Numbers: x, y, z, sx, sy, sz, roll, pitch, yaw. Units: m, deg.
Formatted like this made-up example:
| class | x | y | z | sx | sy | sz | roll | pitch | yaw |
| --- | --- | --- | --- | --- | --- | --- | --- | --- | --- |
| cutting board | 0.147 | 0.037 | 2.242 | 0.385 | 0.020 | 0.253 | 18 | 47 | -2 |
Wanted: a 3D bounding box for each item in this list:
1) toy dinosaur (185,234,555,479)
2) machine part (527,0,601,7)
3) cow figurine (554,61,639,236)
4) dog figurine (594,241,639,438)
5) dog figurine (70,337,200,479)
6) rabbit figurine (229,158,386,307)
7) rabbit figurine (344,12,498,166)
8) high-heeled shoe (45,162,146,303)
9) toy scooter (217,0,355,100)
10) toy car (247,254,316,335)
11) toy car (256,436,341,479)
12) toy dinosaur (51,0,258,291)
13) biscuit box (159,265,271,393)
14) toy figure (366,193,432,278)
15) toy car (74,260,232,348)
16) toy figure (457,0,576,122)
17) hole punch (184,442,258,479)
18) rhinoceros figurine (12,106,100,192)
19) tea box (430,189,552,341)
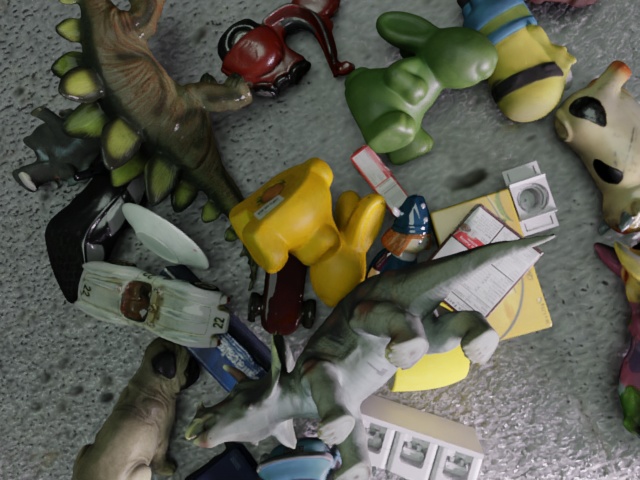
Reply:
| class | x | y | z | sx | sy | sz | roll | pitch | yaw |
| --- | --- | --- | --- | --- | --- | --- | --- | --- | --- |
| toy dinosaur | 0.048 | 0.109 | 0.580 | 0.405 | 0.192 | 0.131 | -42 | 125 | 3 |
| machine part | 0.272 | -0.353 | 0.618 | 0.179 | 0.056 | 0.179 | 2 | 71 | -7 |
| cow figurine | 0.350 | -0.091 | 0.624 | 0.127 | 0.085 | 0.195 | -38 | 87 | 1 |
| dog figurine | 0.380 | 0.101 | 0.611 | 0.191 | 0.108 | 0.219 | -40 | 80 | 10 |
| dog figurine | -0.232 | 0.222 | 0.676 | 0.121 | 0.172 | 0.190 | 15 | 100 | -2 |
| rabbit figurine | -0.001 | -0.002 | 0.640 | 0.162 | 0.122 | 0.173 | -41 | 112 | -15 |
| rabbit figurine | 0.124 | -0.193 | 0.646 | 0.170 | 0.121 | 0.159 | -30 | 64 | 22 |
| high-heeled shoe | -0.290 | -0.029 | 0.749 | 0.086 | 0.145 | 0.248 | 36 | 124 | 16 |
| toy scooter | -0.033 | -0.243 | 0.691 | 0.184 | 0.075 | 0.135 | -36 | 86 | 3 |
| toy car | -0.042 | 0.022 | 0.700 | 0.089 | 0.053 | 0.202 | 6 | 90 | -7 |
| toy car | -0.011 | 0.302 | 0.669 | 0.109 | 0.103 | 0.161 | -12 | 113 | 9 |
| toy dinosaur | -0.191 | -0.147 | 0.664 | 0.198 | 0.105 | 0.471 | -46 | 109 | -19 |
| biscuit box | -0.143 | 0.123 | 0.711 | 0.203 | 0.063 | 0.059 | 44 | 97 | 7 |
| toy figure | 0.098 | 0.016 | 0.647 | 0.058 | 0.064 | 0.154 | 31 | 129 | 16 |
| toy car | -0.205 | 0.077 | 0.661 | 0.202 | 0.056 | 0.073 | 14 | 94 | 11 |
| toy figure | 0.225 | -0.226 | 0.645 | 0.089 | 0.082 | 0.180 | -33 | 88 | 8 |
| hole punch | -0.125 | 0.344 | 0.697 | 0.116 | 0.092 | 0.142 | -37 | 81 | 3 |
| rhinoceros figurine | -0.337 | -0.134 | 0.742 | 0.190 | 0.073 | 0.112 | -27 | 97 | 6 |
| tea box | 0.203 | 0.033 | 0.654 | 0.098 | 0.068 | 0.169 | -19 | 88 | 8 |
